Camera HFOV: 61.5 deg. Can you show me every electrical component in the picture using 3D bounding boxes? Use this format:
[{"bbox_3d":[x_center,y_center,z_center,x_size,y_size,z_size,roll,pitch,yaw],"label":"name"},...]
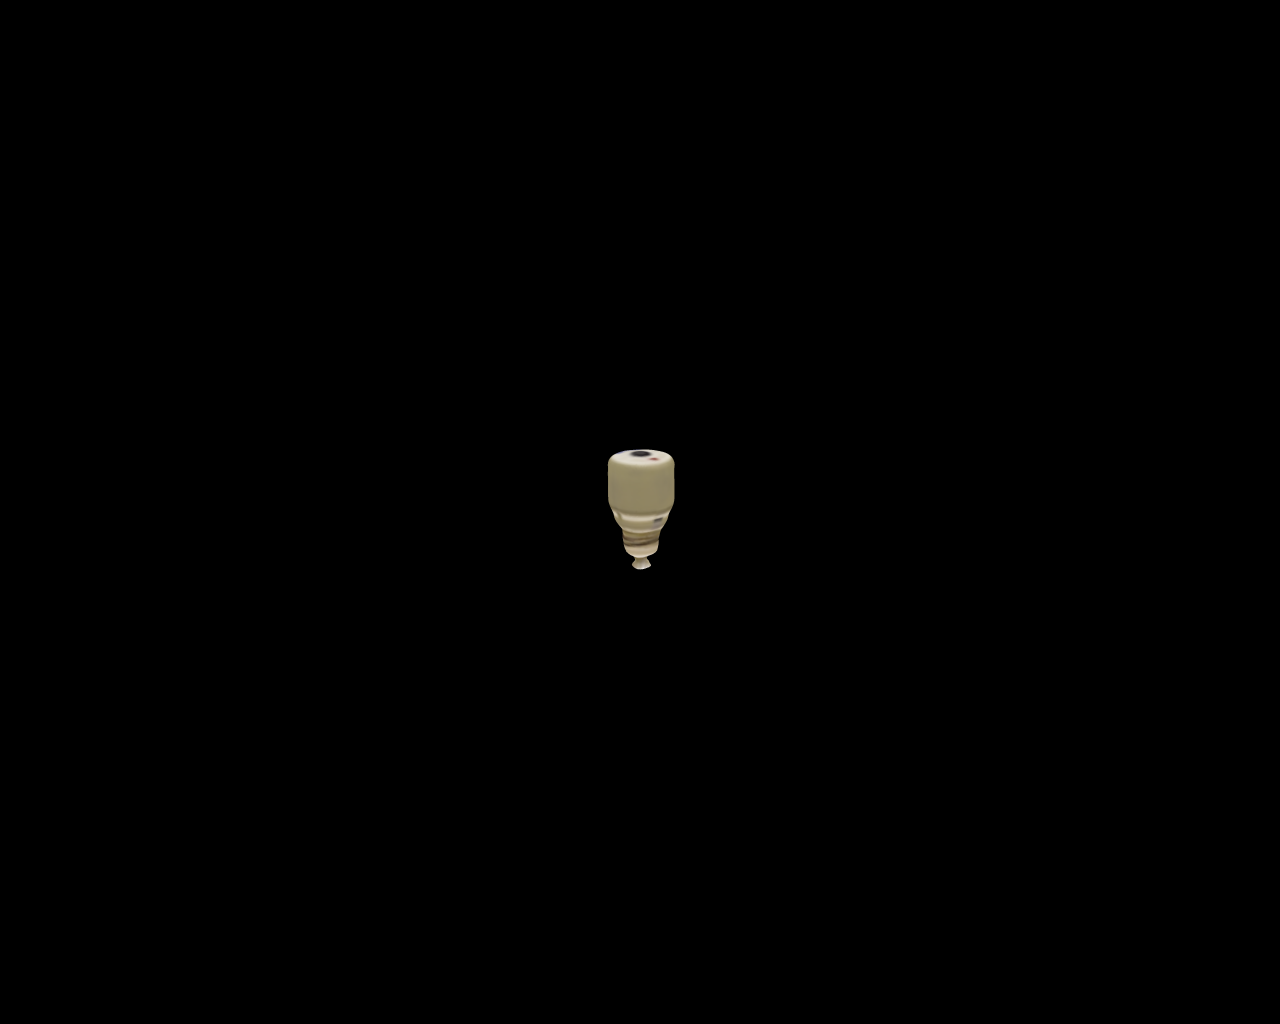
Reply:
[{"bbox_3d":[0.001,-0.003,0.650,0.040,0.078,0.040,0,18,0],"label":"electrical component"}]
